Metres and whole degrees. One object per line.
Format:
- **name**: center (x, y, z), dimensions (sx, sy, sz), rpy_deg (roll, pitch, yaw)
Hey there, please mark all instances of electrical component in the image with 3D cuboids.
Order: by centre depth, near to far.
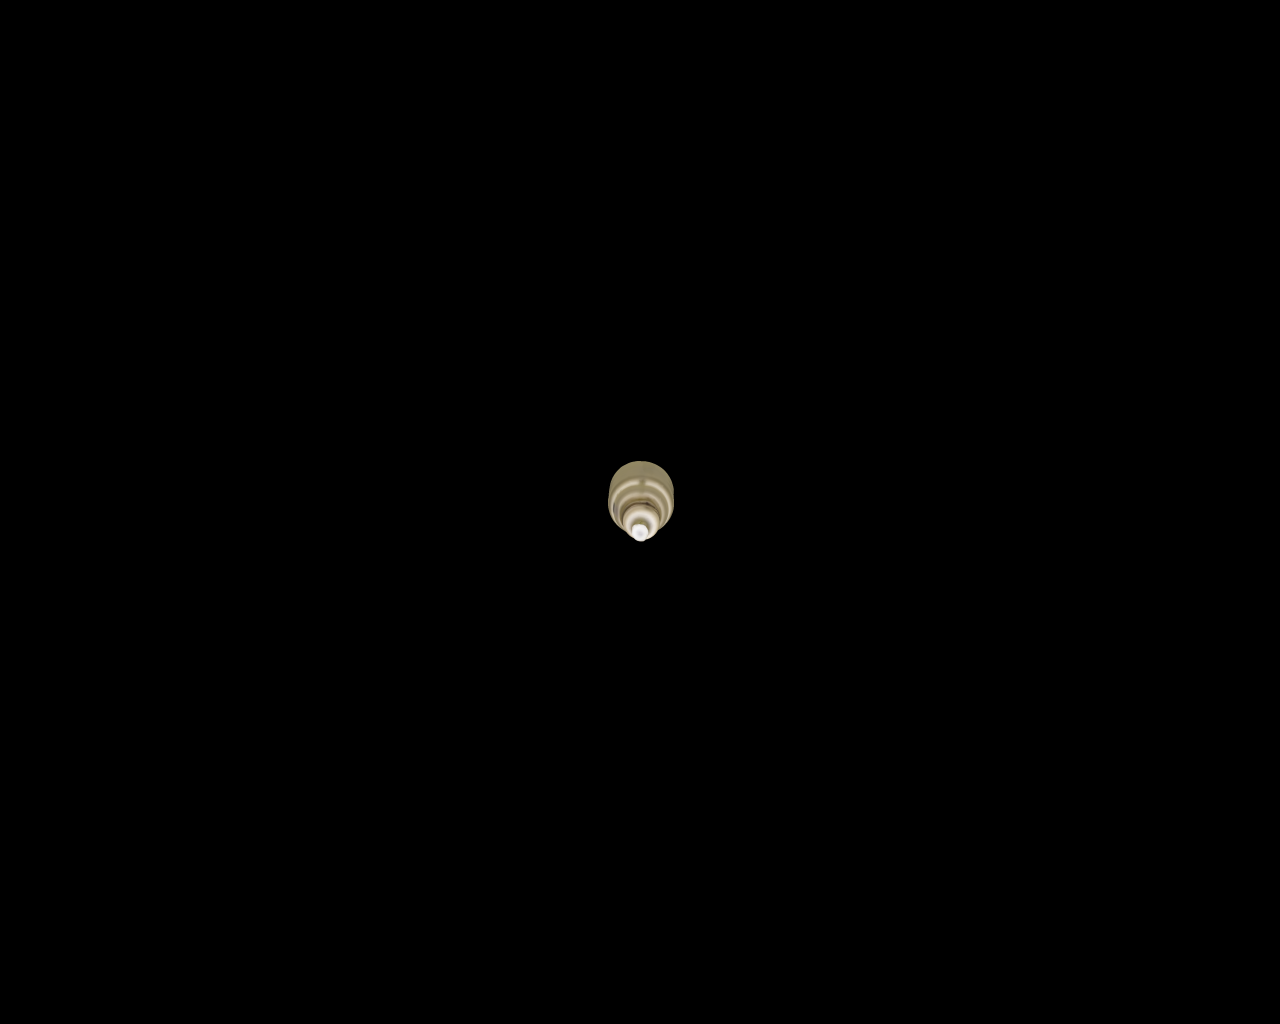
- **electrical component**: center (0.001, -0.003, 0.650), dimensions (0.040, 0.040, 0.078), rpy_deg (0, 23, 0)
